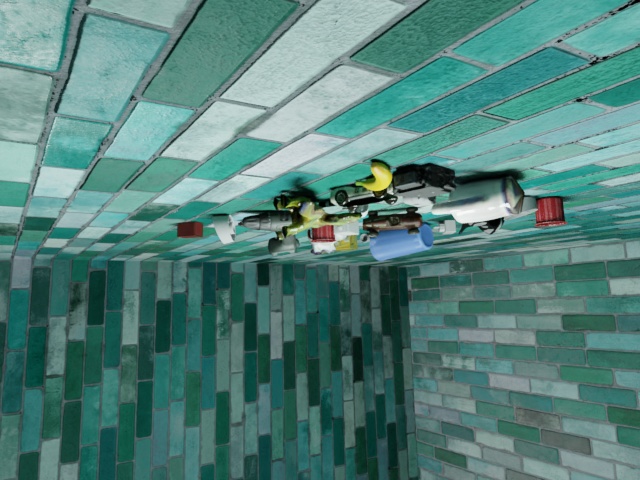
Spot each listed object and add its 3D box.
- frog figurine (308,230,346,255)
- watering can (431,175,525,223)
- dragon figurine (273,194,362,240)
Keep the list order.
[{"bbox_3d":[0.033,-0.029,1.946,0.137,0.125,0.156,11,131,-25],"label":"frog figurine"},{"bbox_3d":[0.423,-0.105,1.356,0.223,0.104,0.350,-9,-177,29],"label":"watering can"},{"bbox_3d":[0.004,-0.073,1.456,0.243,0.122,0.409,-5,179,-21],"label":"dragon figurine"}]
